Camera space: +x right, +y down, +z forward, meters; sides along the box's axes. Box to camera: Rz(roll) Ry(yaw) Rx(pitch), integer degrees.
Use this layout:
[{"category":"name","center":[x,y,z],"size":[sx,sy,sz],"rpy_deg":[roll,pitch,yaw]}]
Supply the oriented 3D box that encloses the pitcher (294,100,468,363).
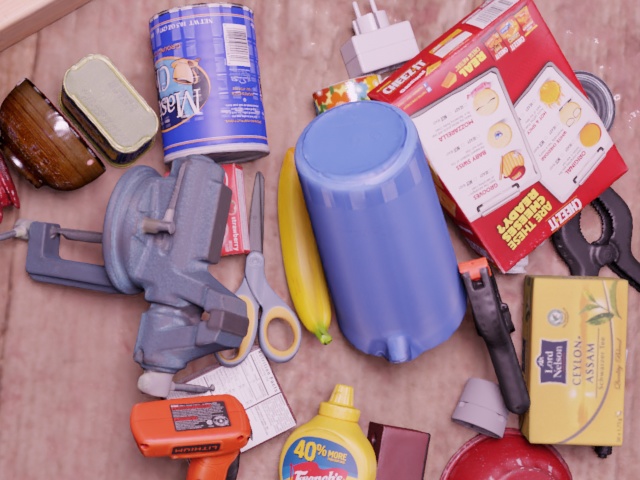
[{"category":"pitcher","center":[0.055,-0.017,0.989],"size":[0.145,0.149,0.243],"rpy_deg":[-41,141,-18]}]

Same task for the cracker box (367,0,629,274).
[{"category":"cracker box","center":[0.171,-0.102,1.015],"size":[0.164,0.072,0.213],"rpy_deg":[-39,116,-3]}]

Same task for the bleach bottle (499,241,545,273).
[{"category":"bleach bottle","center":[0.194,-0.091,1.118],"size":[0.102,0.068,0.251],"rpy_deg":[0,92,10]}]

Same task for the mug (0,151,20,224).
[{"category":"mug","center":[-0.326,-0.048,0.970],"size":[0.081,0.093,0.117],"rpy_deg":[-22,62,-9]}]

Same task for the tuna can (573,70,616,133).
[{"category":"tuna can","center":[0.276,-0.140,1.159],"size":[0.086,0.034,0.086],"rpy_deg":[1,86,-13]}]

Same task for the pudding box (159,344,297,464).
[{"category":"pudding box","center":[-0.091,0.165,1.046],"size":[0.113,0.039,0.090],"rpy_deg":[-24,89,-17]}]

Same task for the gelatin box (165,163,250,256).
[{"category":"gelatin box","center":[-0.110,-0.027,1.043],"size":[0.073,0.030,0.089],"rpy_deg":[-6,88,12]}]

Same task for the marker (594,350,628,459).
[{"category":"marker","center":[0.312,0.175,1.143],"size":[0.020,0.020,0.121],"rpy_deg":[6,96,-14]}]

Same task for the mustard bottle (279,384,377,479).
[{"category":"mustard bottle","center":[0.005,0.236,1.044],"size":[0.096,0.058,0.191],"rpy_deg":[9,81,26]}]

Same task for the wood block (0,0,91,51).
[{"category":"wood block","center":[-0.314,-0.227,0.990],"size":[0.206,0.090,0.091],"rpy_deg":[-33,96,-14]}]

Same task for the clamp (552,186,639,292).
[{"category":"clamp","center":[0.312,0.018,1.156],"size":[0.164,0.036,0.210],"rpy_deg":[-10,92,-16]}]

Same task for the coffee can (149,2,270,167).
[{"category":"coffee can","center":[-0.107,-0.146,1.029],"size":[0.102,0.103,0.140],"rpy_deg":[-6,88,-14]}]

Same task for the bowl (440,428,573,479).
[{"category":"bowl","center":[0.204,0.278,1.102],"size":[0.162,0.055,0.162],"rpy_deg":[1,85,-14]}]

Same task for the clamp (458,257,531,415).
[{"category":"clamp","center":[0.172,0.089,1.043],"size":[0.039,0.171,0.120],"rpy_deg":[-22,48,10]}]

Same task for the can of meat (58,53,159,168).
[{"category":"can of meat","center":[-0.201,-0.122,1.014],"size":[0.057,0.084,0.102],"rpy_deg":[-42,96,-13]}]

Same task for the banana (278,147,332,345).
[{"category":"banana","center":[-0.013,0.009,1.060],"size":[0.037,0.070,0.198],"rpy_deg":[-7,80,-25]}]

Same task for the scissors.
[{"category":"scissors","center":[-0.048,0.035,1.056],"size":[0.096,0.016,0.201],"rpy_deg":[19,71,-3]}]

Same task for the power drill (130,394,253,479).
[{"category":"power drill","center":[-0.138,0.231,0.975],"size":[0.184,0.057,0.188],"rpy_deg":[-5,126,-19]}]

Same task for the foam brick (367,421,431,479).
[{"category":"foam brick","center":[0.074,0.227,1.075],"size":[0.051,0.053,0.078],"rpy_deg":[11,82,-13]}]
